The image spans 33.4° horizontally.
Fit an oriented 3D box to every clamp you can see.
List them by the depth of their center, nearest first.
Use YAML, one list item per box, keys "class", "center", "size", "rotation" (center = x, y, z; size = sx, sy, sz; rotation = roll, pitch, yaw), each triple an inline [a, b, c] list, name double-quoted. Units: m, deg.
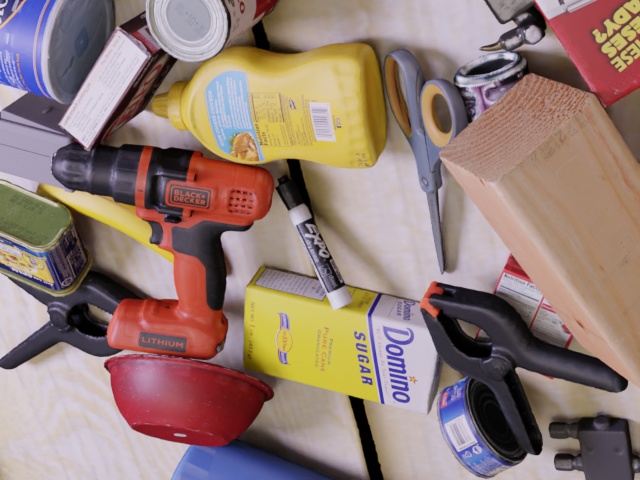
- class: "clamp"
  center: [0.148, 0.103, 0.869]
  size: [0.171, 0.039, 0.120]
  rotation: [34, 122, 7]
- class: "clamp"
  center: [-0.253, 0.077, 1.057]
  size: [0.210, 0.036, 0.165]
  rotation: [12, 124, 16]

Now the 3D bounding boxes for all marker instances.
- class: "marker"
  center: [-0.006, 0.001, 0.902]
  size: [0.020, 0.020, 0.121]
  rotation: [-26, 90, 32]

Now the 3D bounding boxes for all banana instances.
- class: "banana"
  center: [-0.182, -0.021, 0.972]
  size: [0.198, 0.037, 0.069]
  rotation: [22, 154, 12]

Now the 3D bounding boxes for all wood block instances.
- class: "wood block"
  center: [0.187, -0.005, 0.750]
  size: [0.090, 0.091, 0.206]
  rotation: [-41, 115, -2]

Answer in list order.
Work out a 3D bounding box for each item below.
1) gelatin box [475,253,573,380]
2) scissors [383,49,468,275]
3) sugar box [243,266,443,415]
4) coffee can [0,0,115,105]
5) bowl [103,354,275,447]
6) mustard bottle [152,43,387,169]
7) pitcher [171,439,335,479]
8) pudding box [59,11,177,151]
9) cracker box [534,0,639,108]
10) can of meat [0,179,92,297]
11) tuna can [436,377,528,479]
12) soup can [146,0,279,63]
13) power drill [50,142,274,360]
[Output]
- class: "gelatin box"
  center: [0.174, 0.062, 0.876]
  size: [0.073, 0.030, 0.089]
  rotation: [22, 125, 10]
- class: "scissors"
  center: [0.094, -0.051, 0.823]
  size: [0.096, 0.016, 0.202]
  rotation: [23, 136, 59]
- class: "sugar box"
  center: [0.021, 0.089, 0.946]
  size: [0.176, 0.048, 0.093]
  rotation: [13, 122, 17]
- class: "coffee can"
  center: [-0.253, -0.177, 0.865]
  size: [0.140, 0.102, 0.103]
  rotation: [17, 124, 13]
- class: "bowl"
  center: [-0.126, 0.154, 0.987]
  size: [0.162, 0.055, 0.162]
  rotation: [8, 160, 3]
- class: "mustard bottle"
  center: [-0.046, -0.106, 0.848]
  size: [0.192, 0.058, 0.096]
  rotation: [3, 126, 21]
- class: "pitcher"
  center: [-0.030, 0.291, 1.034]
  size: [0.243, 0.149, 0.145]
  rotation: [23, 147, 12]
- class: "pudding box"
  center: [-0.152, -0.134, 0.857]
  size: [0.039, 0.090, 0.114]
  rotation: [38, 125, -2]
- class: "cracker box"
  center: [0.188, -0.218, 0.662]
  size: [0.164, 0.072, 0.213]
  rotation: [-32, 104, 19]
- class: "can of meat"
  center: [-0.269, -0.003, 0.982]
  size: [0.102, 0.057, 0.084]
  rotation: [22, 152, 12]
- class: "tuna can"
  center: [0.140, 0.158, 0.913]
  size: [0.034, 0.086, 0.086]
  rotation: [-36, 101, 33]
- class: "soup can"
  center: [-0.077, -0.180, 0.791]
  size: [0.068, 0.102, 0.068]
  rotation: [10, 122, 17]
- class: "power drill"
  center: [-0.140, 0.008, 0.912]
  size: [0.184, 0.057, 0.188]
  rotation: [9, 121, -1]
